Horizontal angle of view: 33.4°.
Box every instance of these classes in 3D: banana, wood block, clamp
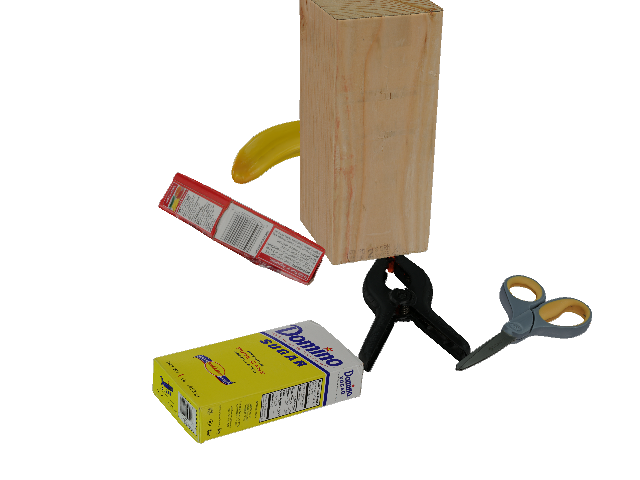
[{"bbox_3d":[-0.021,-0.097,1.125,0.197,0.037,0.070,-9,49,-38],"label":"banana"},{"bbox_3d":[0.038,-0.095,0.872,0.090,0.206,0.091,-8,29,-16],"label":"wood block"},{"bbox_3d":[0.101,0.076,1.184,0.120,0.171,0.039,5,-43,-5],"label":"clamp"}]

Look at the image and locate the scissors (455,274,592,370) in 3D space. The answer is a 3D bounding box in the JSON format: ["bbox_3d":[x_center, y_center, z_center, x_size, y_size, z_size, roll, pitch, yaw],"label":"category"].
[{"bbox_3d":[0.164,0.070,0.959,0.201,0.016,0.096,-8,37,-38],"label":"scissors"}]

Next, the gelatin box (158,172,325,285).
[{"bbox_3d":[-0.051,-0.007,0.698,0.089,0.030,0.073,28,0,-40],"label":"gelatin box"}]

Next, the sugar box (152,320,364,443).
[{"bbox_3d":[-0.057,0.127,0.993,0.175,0.048,0.093,-14,32,-31],"label":"sugar box"}]
